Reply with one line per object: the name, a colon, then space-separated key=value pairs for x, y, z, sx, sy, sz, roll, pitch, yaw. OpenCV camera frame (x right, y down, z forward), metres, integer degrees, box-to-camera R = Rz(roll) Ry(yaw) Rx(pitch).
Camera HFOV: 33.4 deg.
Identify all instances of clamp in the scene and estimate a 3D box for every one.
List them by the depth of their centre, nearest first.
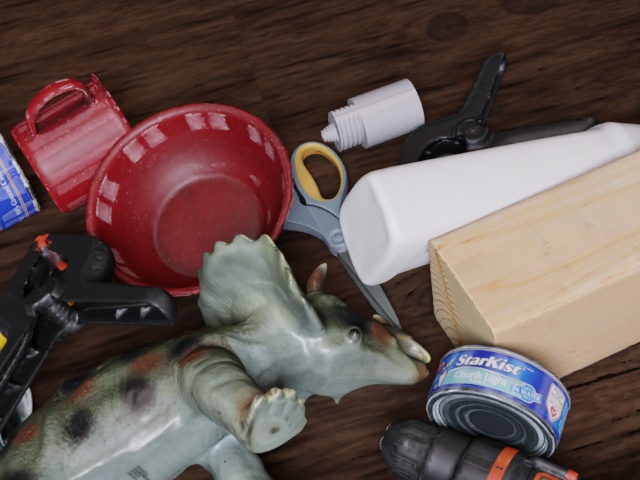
clamp: x=-0.167 y=0.044 z=0.713 sx=0.164 sy=0.036 sz=0.210 roll=-32 pitch=29 yaw=8
clamp: x=0.132 y=-0.074 z=0.842 sx=0.171 sy=0.039 sz=0.120 roll=-43 pitch=52 yaw=-18

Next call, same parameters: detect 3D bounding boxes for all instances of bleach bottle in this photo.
bleach bottle: x=0.146 y=-0.036 z=0.776 sx=0.250 sy=0.103 sz=0.068 roll=-14 pitch=75 yaw=-18

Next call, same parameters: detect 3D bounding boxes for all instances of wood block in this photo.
wood block: x=0.187 y=0.017 z=0.723 sx=0.206 sy=0.091 sz=0.090 roll=-23 pitch=50 yaw=-9

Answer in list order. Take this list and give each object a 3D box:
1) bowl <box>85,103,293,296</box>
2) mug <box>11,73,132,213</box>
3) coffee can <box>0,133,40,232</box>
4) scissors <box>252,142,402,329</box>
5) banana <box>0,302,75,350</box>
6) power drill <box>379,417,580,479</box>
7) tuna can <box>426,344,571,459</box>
bowl: x=-0.093 y=-0.022 z=0.812 sx=0.162 sy=0.055 sz=0.162 roll=-5 pitch=64 yaw=11
mug: x=-0.197 y=-0.081 z=0.855 sx=0.081 sy=0.117 sz=0.093 roll=-32 pitch=60 yaw=-11
coffee can: x=-0.308 y=-0.033 z=0.840 sx=0.140 sy=0.103 sz=0.103 roll=-31 pitch=52 yaw=-16
scissors: x=-0.005 y=0.001 z=0.817 sx=0.096 sy=0.016 sz=0.202 roll=-13 pitch=50 yaw=0
banana: x=-0.279 y=0.065 z=0.796 sx=0.198 sy=0.037 sz=0.069 roll=-6 pitch=50 yaw=5
power drill: x=0.087 y=0.202 z=0.608 sx=0.185 sy=0.057 sz=0.187 roll=20 pitch=57 yaw=24
tuna can: x=0.110 y=0.104 z=0.667 sx=0.086 sy=0.086 sz=0.033 roll=14 pitch=56 yaw=20
